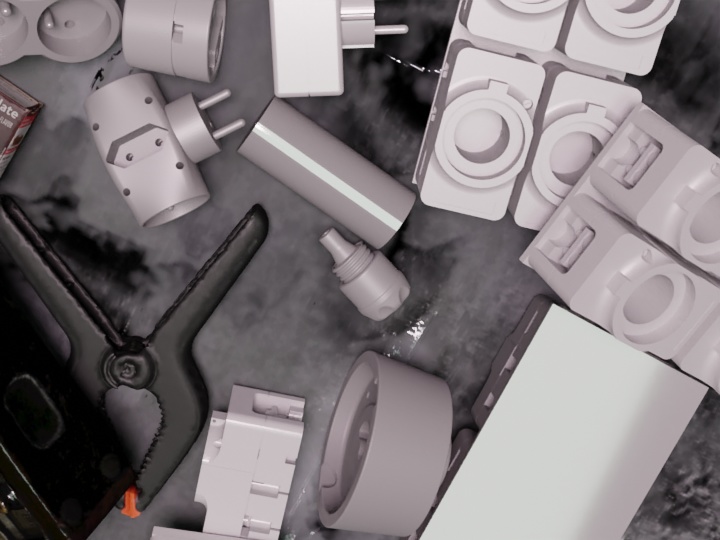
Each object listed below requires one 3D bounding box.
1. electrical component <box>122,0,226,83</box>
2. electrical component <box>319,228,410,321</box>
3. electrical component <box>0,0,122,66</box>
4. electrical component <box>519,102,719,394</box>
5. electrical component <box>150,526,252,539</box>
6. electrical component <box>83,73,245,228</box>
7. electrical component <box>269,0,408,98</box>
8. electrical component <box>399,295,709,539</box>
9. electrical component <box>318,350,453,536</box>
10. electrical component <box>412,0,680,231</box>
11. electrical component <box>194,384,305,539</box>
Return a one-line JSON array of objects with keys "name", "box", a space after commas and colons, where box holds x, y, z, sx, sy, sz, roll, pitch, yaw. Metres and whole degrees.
[{"name": "electrical component", "box": [-0.102, -0.134, 0.594, 0.047, 0.055, 0.055, 8, 108, 0]}, {"name": "electrical component", "box": [0.000, 0.000, 0.650, 0.035, 0.035, 0.061, -41, 102, 11]}, {"name": "electrical component", "box": [-0.204, -0.152, 0.580, 0.138, 0.073, 0.052, -7, 141, -22]}, {"name": "electrical component", "box": [0.197, 0.002, 0.605, 0.186, 0.060, 0.105, 26, 107, -33]}, {"name": "electrical component", "box": [-0.097, 0.240, 0.687, 0.089, 0.061, 0.150, 9, 129, -4]}, {"name": "electrical component", "box": [-0.104, -0.075, 0.608, 0.079, 0.043, 0.077, -26, 87, 3]}, {"name": "electrical component", "box": [-0.011, -0.142, 0.597, 0.076, 0.047, 0.083, -2, 109, -1]}, {"name": "electrical component", "box": [0.113, 0.122, 0.662, 0.105, 0.060, 0.186, 28, 95, -4]}, {"name": "electrical component", "box": [0.020, 0.108, 0.651, 0.060, 0.108, 0.108, 16, 107, -13]}, {"name": "electrical component", "box": [0.105, -0.119, 0.599, 0.105, 0.060, 0.186, 13, 107, -5]}, {"name": "electrical component", "box": [-0.072, 0.124, 0.681, 0.056, 0.050, 0.089, 12, 108, -6]}]
